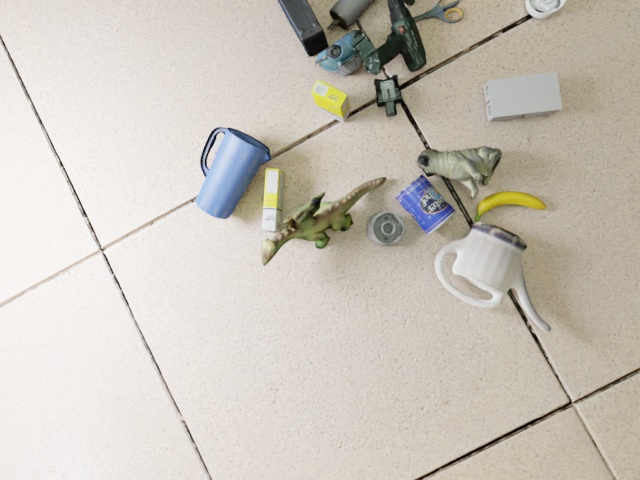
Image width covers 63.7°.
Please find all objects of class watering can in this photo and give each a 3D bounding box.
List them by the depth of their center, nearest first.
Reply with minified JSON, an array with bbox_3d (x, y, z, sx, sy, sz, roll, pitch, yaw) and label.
[{"bbox_3d":[0.488,0.088,1.388,0.348,0.104,0.225,25,89,7],"label":"watering can"}]

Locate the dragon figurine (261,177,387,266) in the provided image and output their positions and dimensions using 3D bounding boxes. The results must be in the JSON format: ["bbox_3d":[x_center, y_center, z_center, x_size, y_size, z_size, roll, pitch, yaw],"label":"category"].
[{"bbox_3d":[0.004,-0.070,1.382,0.409,0.242,0.123,-39,80,4],"label":"dragon figurine"}]
